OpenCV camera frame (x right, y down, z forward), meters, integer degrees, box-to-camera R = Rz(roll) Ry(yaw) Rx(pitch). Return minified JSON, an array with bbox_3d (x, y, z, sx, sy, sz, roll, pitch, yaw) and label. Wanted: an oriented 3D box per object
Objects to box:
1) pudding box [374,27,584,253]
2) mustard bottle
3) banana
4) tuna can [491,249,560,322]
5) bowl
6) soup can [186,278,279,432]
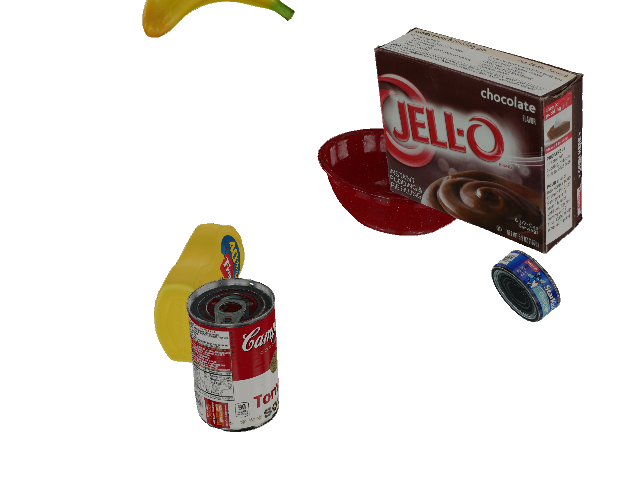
[{"bbox_3d":[0.082,-0.055,0.561,0.114,0.090,0.039,24,47,39],"label":"pudding box"},{"bbox_3d":[-0.120,0.037,1.122,0.058,0.096,0.191,3,30,10],"label":"mustard bottle"},{"bbox_3d":[-0.104,-0.230,1.002,0.197,0.070,0.037,-22,-28,-47],"label":"banana"},{"bbox_3d":[0.245,0.055,1.279,0.033,0.086,0.086,-36,10,-15],"label":"tuna can"},{"bbox_3d":[0.076,-0.049,0.997,0.162,0.055,0.162,4,28,-2],"label":"bowl"},{"bbox_3d":[-0.067,0.090,0.837,0.068,0.102,0.068,-1,28,1],"label":"soup can"}]
